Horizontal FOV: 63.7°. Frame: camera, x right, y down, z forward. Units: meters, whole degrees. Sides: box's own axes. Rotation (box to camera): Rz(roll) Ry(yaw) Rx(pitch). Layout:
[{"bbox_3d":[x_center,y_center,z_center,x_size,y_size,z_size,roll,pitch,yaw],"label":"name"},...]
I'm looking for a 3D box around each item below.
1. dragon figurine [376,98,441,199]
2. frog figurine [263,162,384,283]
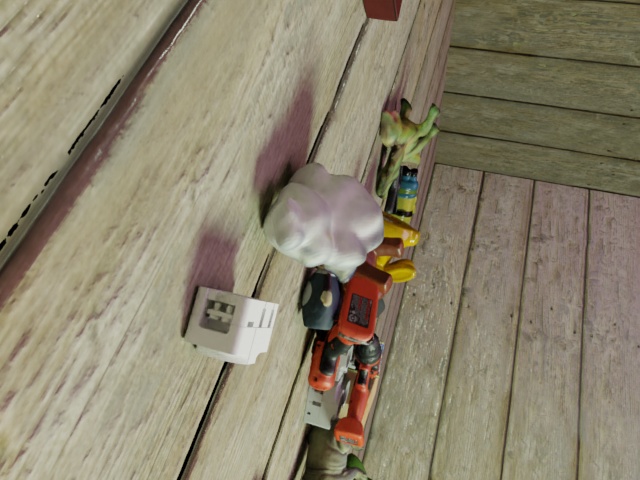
[{"bbox_3d":[0.200,-0.213,1.317,0.246,0.123,0.402,-55,158,-16],"label":"dragon figurine"},{"bbox_3d":[0.002,-0.029,0.580,0.157,0.122,0.140,44,26,-64],"label":"frog figurine"}]
